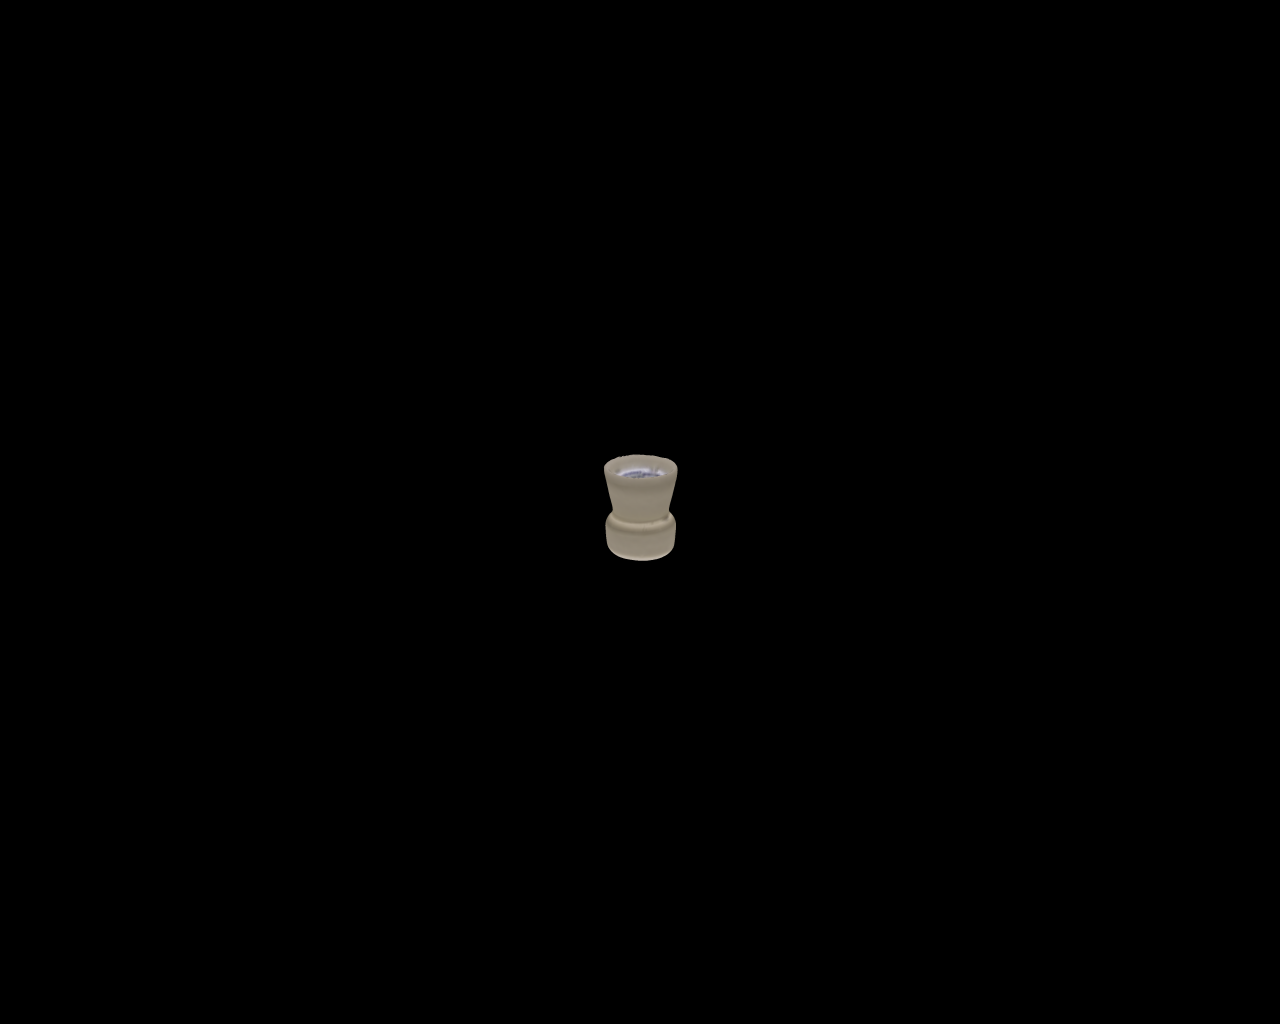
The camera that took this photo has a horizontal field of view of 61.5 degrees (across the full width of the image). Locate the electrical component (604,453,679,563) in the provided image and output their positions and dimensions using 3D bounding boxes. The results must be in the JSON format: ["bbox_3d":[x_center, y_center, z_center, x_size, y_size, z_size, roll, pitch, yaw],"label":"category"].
[{"bbox_3d":[0.001,-0.003,0.650,0.045,0.055,0.045,0,23,0],"label":"electrical component"}]
